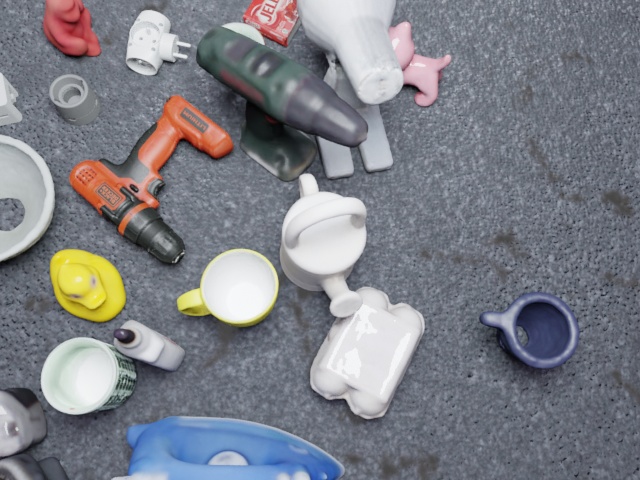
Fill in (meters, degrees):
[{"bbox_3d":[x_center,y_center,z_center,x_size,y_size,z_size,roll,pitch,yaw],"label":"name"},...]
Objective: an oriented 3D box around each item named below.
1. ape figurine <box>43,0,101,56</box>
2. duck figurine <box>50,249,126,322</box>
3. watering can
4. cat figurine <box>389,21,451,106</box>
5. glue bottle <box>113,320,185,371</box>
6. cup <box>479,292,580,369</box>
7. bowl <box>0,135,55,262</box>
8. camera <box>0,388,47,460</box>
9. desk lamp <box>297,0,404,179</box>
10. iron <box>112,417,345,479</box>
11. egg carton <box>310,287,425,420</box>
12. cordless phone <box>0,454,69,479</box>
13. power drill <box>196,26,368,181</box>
[{"bbox_3d":[-0.343,-0.301,0.779,0.076,0.092,0.078,15,74,-1],"label":"ape figurine"},{"bbox_3d":[-0.290,0.050,0.693,0.104,0.086,0.077,44,76,7],"label":"duck figurine"},{"bbox_3d":[0.008,0.002,0.676,0.101,0.194,0.173,-37,81,-13],"label":"watering can"},{"bbox_3d":[0.118,-0.251,0.793,0.128,0.117,0.067,13,74,-1],"label":"cat figurine"},{"bbox_3d":[-0.199,0.114,0.638,0.078,0.173,0.037,26,74,3],"label":"glue bottle"},{"bbox_3d":[0.247,0.115,0.718,0.118,0.095,0.092,12,74,-2],"label":"cup"},{"bbox_3d":[-0.405,-0.042,0.713,0.167,0.074,0.167,1,75,-5],"label":"bowl"},{"bbox_3d":[-0.404,0.189,0.638,0.143,0.101,0.137,-18,77,-9],"label":"camera"},{"bbox_3d":[0.046,-0.214,0.727,0.118,0.213,0.203,-13,76,-8],"label":"desk lamp"},{"bbox_3d":[-0.094,0.257,0.626,0.258,0.141,0.118,2,75,-4],"label":"iron"},{"bbox_3d":[0.058,0.137,0.709,0.107,0.069,0.150,27,74,3],"label":"egg carton"},{"bbox_3d":[-0.312,0.295,0.574,0.094,0.185,0.147,-37,81,-13],"label":"cordless phone"},{"bbox_3d":[-0.047,-0.154,0.706,0.229,0.208,0.076,37,75,5],"label":"power drill"}]
